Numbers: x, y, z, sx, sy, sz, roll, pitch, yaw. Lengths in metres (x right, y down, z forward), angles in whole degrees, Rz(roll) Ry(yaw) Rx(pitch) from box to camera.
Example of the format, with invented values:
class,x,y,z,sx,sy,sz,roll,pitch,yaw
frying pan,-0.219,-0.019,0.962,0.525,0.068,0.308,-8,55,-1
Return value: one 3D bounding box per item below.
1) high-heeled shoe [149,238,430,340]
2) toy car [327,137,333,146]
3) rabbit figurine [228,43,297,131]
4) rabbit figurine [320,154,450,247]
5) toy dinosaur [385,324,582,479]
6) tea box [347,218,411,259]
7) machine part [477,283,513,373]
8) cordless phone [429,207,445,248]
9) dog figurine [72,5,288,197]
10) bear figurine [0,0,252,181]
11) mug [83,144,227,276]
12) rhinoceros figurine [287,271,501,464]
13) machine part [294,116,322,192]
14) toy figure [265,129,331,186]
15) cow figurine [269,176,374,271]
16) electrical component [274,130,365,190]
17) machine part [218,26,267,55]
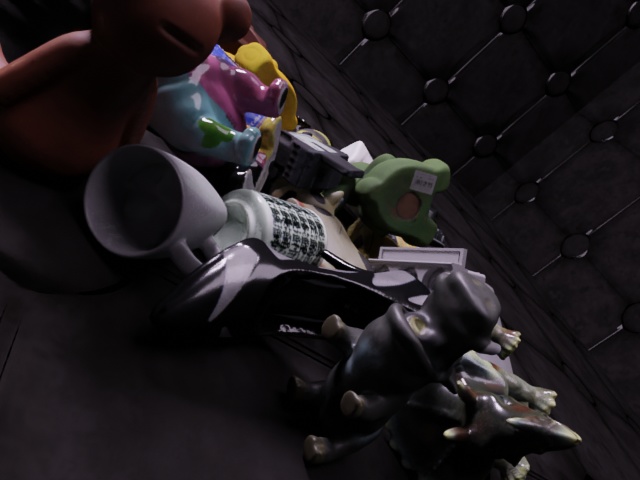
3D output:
class,x,y,z,sx,sy,sz,roll,pitch,yaw
high-heeled shoe,0.002,0.064,0.421,0.145,0.086,0.248,37,30,24
toy car,0.045,-0.128,1.016,0.201,0.056,0.074,33,18,-41
rabbit figurine,-0.110,-0.227,0.790,0.173,0.121,0.162,37,18,33
rabbit figurine,0.070,-0.063,0.755,0.159,0.121,0.170,1,13,-24
toy dinosaur,0.141,0.137,0.620,0.192,0.131,0.405,29,14,-17
tea box,0.098,0.026,0.806,0.098,0.068,0.170,41,21,-19
machine part,0.231,0.146,0.790,0.079,0.079,0.243,37,38,-30
cordless phone,0.208,0.020,1.073,0.146,0.089,0.184,23,42,-53
dog figurine,-0.148,-0.132,0.528,0.219,0.191,0.108,25,61,1
bear figurine,-0.156,-0.138,0.380,0.120,0.196,0.132,10,40,-56
mug,-0.110,-0.018,0.424,0.109,0.081,0.107,46,10,10
rhinoceros figurine,0.053,0.098,0.396,0.112,0.190,0.073,11,40,-31
machine part,-0.022,-0.134,0.883,0.084,0.039,0.139,-2,68,-55
toy figure,-0.037,-0.115,0.755,0.082,0.089,0.180,57,17,6
cow figurine,-0.001,-0.002,0.621,0.127,0.085,0.195,13,37,-52
electrical component,-0.004,-0.086,0.622,0.119,0.047,0.075,37,27,31
machine part,-0.189,-0.354,0.903,0.201,0.087,0.201,37,21,-25
